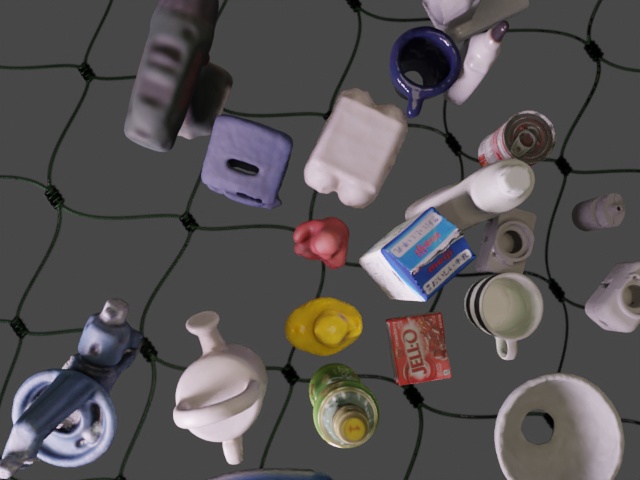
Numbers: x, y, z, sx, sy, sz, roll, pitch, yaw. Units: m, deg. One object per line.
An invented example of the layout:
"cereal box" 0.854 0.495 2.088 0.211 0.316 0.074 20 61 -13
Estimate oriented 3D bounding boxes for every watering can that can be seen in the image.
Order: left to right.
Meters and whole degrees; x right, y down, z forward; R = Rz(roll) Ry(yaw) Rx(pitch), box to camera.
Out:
"watering can" -0.119 0.173 0.667 0.101 0.194 0.173 -35 88 -5

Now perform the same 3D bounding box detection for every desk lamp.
"desk lamp" 0.191 -0.343 0.718 0.203 0.213 0.118 -27 87 -5

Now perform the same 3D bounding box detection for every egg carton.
"egg carton" 0.050 -0.122 0.764 0.107 0.069 0.150 24 84 -1

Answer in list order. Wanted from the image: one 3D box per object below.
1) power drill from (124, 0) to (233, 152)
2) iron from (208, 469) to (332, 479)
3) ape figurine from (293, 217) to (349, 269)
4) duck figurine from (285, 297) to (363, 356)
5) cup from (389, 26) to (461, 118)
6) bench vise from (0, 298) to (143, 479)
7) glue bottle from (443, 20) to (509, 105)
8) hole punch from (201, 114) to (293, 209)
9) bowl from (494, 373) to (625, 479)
"power drill" -0.159 -0.208 0.687 0.075 0.208 0.230 18 85 -2
"iron" -0.080 0.352 0.681 0.258 0.141 0.119 2 85 -3
"ape figurine" 0.007 0.003 0.740 0.076 0.092 0.078 -34 88 -5
"duck figurine" 0.007 0.113 0.734 0.104 0.086 0.077 -4 86 -4
"cup" 0.129 -0.210 0.763 0.091 0.095 0.118 13 85 -2
"bench vise" -0.289 0.167 0.643 0.121 0.219 0.207 5 85 -3
"glue bottle" 0.203 -0.234 0.731 0.037 0.173 0.078 19 84 -2
"hole punch" -0.092 -0.098 0.742 0.108 0.091 0.101 18 85 -2
"bowl" 0.299 0.254 0.748 0.167 0.074 0.167 0 85 -4
